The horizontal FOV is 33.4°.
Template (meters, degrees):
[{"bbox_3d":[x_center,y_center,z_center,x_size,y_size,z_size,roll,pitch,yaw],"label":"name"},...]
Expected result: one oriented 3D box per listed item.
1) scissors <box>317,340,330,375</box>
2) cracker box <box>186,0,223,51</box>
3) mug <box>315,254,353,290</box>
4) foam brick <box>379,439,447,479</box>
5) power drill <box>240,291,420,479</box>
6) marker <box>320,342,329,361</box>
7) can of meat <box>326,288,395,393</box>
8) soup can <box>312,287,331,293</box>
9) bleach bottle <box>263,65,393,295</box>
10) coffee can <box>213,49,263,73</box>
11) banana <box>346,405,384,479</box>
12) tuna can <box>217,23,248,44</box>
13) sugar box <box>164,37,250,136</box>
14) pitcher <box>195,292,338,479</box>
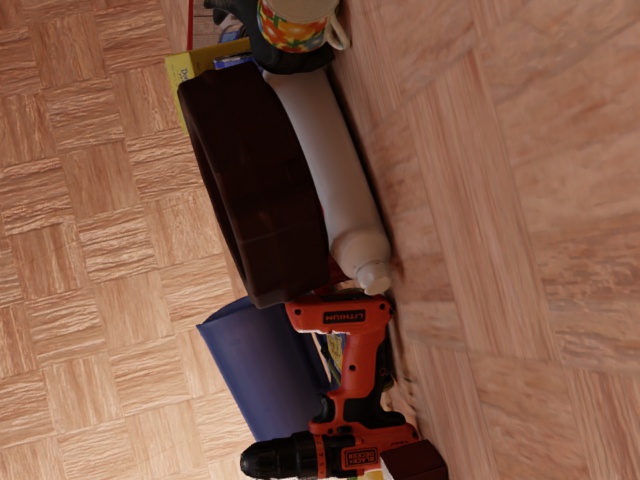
[{"bbox_3d":[0.016,0.169,1.502,0.096,0.016,0.202,-98,-9,-66],"label":"scissors"},{"bbox_3d":[-0.156,-0.288,1.542,0.164,0.072,0.213,96,172,-65],"label":"cracker box"},{"bbox_3d":[-0.008,0.001,1.187,0.093,0.081,0.117,112,143,-75],"label":"mug"},{"bbox_3d":[0.093,0.242,1.033,0.051,0.053,0.078,-123,21,-63],"label":"foam brick"},{"bbox_3d":[0.007,0.149,1.068,0.057,0.184,0.188,-144,50,-74],"label":"power drill"},{"bbox_3d":[0.034,0.162,1.245,0.121,0.020,0.020,56,-177,-32],"label":"marker"},{"bbox_3d":[0.038,0.109,1.154,0.102,0.057,0.084,-125,24,-66],"label":"can of meat"},{"bbox_3d":[-0.021,0.066,1.407,0.068,0.068,0.102,134,122,-79],"label":"soup can"},{"bbox_3d":[0.013,-0.061,1.038,0.102,0.068,0.251,87,163,-57],"label":"bleach bottle"},{"bbox_3d":[-0.055,-0.142,1.187,0.103,0.102,0.140,-137,34,-74],"label":"coffee can"},{"bbox_3d":[0.055,0.232,1.232,0.037,0.070,0.198,-55,-30,-45],"label":"banana"},{"bbox_3d":[-0.091,-0.231,1.344,0.086,0.034,0.086,8,-99,-57],"label":"tuna can"},{"bbox_3d":[-0.101,-0.187,1.253,0.048,0.175,0.093,-3,106,38],"label":"sugar box"},{"bbox_3d":[-0.040,0.179,1.325,0.243,0.145,0.149,66,169,-3],"label":"pitcher"}]
